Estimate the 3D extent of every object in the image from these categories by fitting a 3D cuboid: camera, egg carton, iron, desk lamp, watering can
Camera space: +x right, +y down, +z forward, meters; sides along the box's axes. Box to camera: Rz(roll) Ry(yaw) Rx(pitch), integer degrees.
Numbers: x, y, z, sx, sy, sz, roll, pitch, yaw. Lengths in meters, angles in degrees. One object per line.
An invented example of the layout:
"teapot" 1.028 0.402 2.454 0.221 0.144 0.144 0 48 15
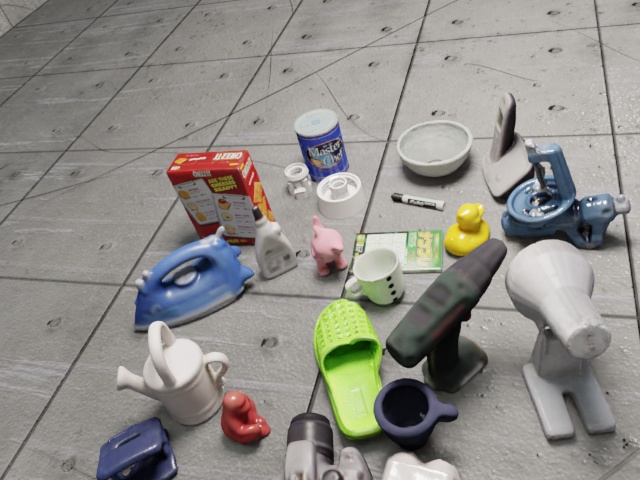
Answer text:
"camera" -0.001 0.314 0.815 0.143 0.101 0.136 -9 43 8
"egg carton" 0.124 0.358 0.753 0.107 0.069 0.150 5 47 22
"iron" -0.268 0.075 1.118 0.258 0.142 0.118 -28 44 -12
"desk lamp" 0.344 0.135 0.807 0.118 0.214 0.203 -12 43 6
"watering can" -0.240 0.213 0.926 0.173 0.194 0.100 -31 44 -14

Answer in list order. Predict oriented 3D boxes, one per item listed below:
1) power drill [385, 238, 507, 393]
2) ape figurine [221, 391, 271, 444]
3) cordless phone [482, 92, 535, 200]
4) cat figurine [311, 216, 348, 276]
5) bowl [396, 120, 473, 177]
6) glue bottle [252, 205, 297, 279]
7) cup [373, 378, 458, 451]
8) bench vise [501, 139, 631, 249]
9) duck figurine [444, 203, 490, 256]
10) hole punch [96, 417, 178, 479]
"power drill" 0.200 0.128 0.864 0.230 0.209 0.075 -37 46 -20
"ape figurine" -0.126 0.273 0.903 0.076 0.092 0.077 -10 43 8
"cordless phone" 0.379 -0.189 1.151 0.094 0.185 0.147 -12 43 6
"cat figurine" 0.010 0.004 1.119 0.067 0.118 0.127 -20 43 -2
"bowl" 0.257 -0.192 1.275 0.167 0.075 0.167 -9 43 9
"glue bottle" -0.100 -0.001 1.119 0.078 0.173 0.037 -25 43 -8
"cup" 0.142 0.262 0.827 0.117 0.095 0.091 -2 45 16
"bench vise" 0.428 -0.092 1.010 0.207 0.220 0.121 -8 43 10
"duck figurine" 0.278 -0.027 1.090 0.105 0.086 0.077 -38 47 -21
"hole punch" -0.293 0.333 0.896 0.109 0.091 0.100 -27 44 -10
